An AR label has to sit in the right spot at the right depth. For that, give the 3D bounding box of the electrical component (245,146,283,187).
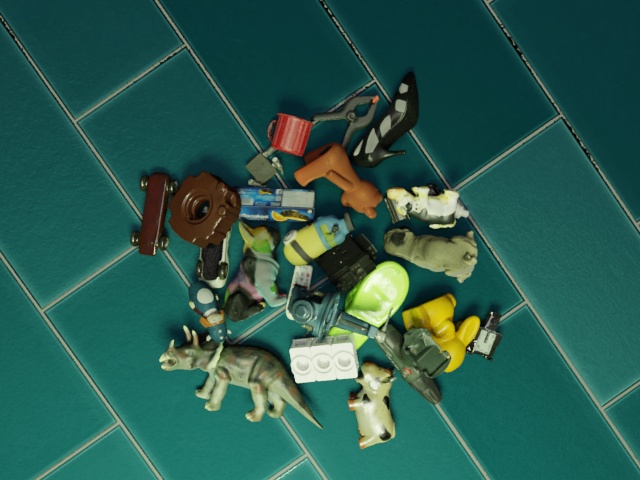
[{"bbox_3d":[-0.136,-0.169,1.300,0.102,0.045,0.078,-36,93,0],"label":"electrical component"}]

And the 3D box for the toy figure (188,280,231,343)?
[{"bbox_3d":[-0.256,0.165,1.235,0.064,0.057,0.154,-31,63,-4],"label":"toy figure"}]

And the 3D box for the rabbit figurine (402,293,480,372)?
[{"bbox_3d":[0.295,0.223,1.283,0.162,0.122,0.173,-14,75,-21],"label":"rabbit figurine"}]

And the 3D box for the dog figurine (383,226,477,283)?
[{"bbox_3d":[0.253,0.024,1.254,0.191,0.172,0.121,11,80,-9],"label":"dog figurine"}]

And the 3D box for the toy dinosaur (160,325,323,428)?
[{"bbox_3d":[-0.170,0.315,1.279,0.405,0.131,0.192,14,91,-8],"label":"toy dinosaur"}]

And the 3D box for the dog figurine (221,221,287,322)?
[{"bbox_3d":[-0.167,0.065,1.277,0.192,0.108,0.219,-21,87,2],"label":"dog figurine"}]

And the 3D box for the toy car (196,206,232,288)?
[{"bbox_3d":[-0.255,0.015,1.297,0.074,0.056,0.201,4,90,6],"label":"toy car"}]

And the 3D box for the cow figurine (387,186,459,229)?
[{"bbox_3d":[0.239,-0.078,1.265,0.167,0.068,0.098,4,98,2],"label":"cow figurine"}]

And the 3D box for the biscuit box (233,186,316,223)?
[{"bbox_3d":[-0.113,-0.084,1.284,0.203,0.062,0.059,3,57,0],"label":"biscuit box"}]

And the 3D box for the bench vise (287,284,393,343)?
[{"bbox_3d":[0.035,0.174,1.205,0.241,0.223,0.129,19,80,13],"label":"bench vise"}]

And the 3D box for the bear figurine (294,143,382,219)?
[{"bbox_3d":[0.053,-0.132,1.278,0.132,0.120,0.195,-21,120,33],"label":"bear figurine"}]

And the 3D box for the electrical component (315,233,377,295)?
[{"bbox_3d":[0.068,0.046,1.272,0.134,0.115,0.058,-39,130,-1],"label":"electrical component"}]

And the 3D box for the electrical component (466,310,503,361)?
[{"bbox_3d":[0.403,0.229,1.317,0.075,0.048,0.119,16,90,-1],"label":"electrical component"}]

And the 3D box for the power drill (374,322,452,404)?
[{"bbox_3d":[0.229,0.281,1.240,0.086,0.207,0.232,-39,80,-12],"label":"power drill"}]

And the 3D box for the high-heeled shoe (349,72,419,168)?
[{"bbox_3d":[0.156,-0.291,1.308,0.145,0.086,0.248,2,72,28],"label":"high-heeled shoe"}]

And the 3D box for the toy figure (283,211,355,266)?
[{"bbox_3d":[-0.003,-0.004,1.267,0.180,0.082,0.089,-23,67,9],"label":"toy figure"}]

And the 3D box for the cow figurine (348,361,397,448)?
[{"bbox_3d":[0.135,0.389,1.298,0.127,0.085,0.194,-13,89,5],"label":"cow figurine"}]

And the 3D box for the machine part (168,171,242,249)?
[{"bbox_3d":[-0.271,-0.071,1.240,0.180,0.056,0.179,-6,75,25],"label":"machine part"}]

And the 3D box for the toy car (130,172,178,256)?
[{"bbox_3d":[-0.397,-0.063,1.293,0.089,0.053,0.202,7,87,4],"label":"toy car"}]

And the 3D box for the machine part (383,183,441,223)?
[{"bbox_3d":[0.229,-0.098,1.313,0.139,0.039,0.084,-20,83,0],"label":"machine part"}]
